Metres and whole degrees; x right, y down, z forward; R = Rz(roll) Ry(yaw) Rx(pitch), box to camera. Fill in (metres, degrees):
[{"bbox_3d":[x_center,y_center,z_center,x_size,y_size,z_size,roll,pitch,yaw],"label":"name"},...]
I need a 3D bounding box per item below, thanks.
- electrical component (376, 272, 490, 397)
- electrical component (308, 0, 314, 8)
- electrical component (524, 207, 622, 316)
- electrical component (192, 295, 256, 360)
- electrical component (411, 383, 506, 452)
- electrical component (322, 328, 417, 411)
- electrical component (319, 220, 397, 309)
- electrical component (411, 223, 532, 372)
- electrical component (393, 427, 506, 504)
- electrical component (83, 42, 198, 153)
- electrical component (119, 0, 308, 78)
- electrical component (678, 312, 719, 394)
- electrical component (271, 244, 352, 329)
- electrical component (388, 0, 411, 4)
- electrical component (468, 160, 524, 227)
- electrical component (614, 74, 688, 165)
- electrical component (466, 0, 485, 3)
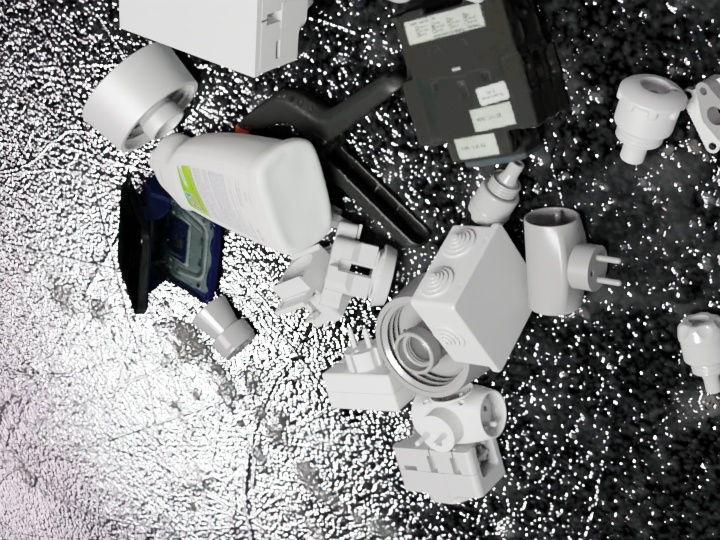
[{"bbox_3d":[0.064,0.062,0.958,0.108,0.060,0.108,19,123,31],"label":"electrical component"},{"bbox_3d":[-0.102,-0.254,0.927,0.078,0.057,0.113,-27,94,44],"label":"electrical component"},{"bbox_3d":[0.169,-0.004,0.848,0.079,0.043,0.077,11,119,35],"label":"electrical component"},{"bbox_3d":[-0.144,0.061,1.139,0.055,0.045,0.045,48,134,8],"label":"electrical component"},{"bbox_3d":[0.080,0.138,0.972,0.077,0.079,0.044,-5,110,41],"label":"electrical component"},{"bbox_3d":[0.007,0.090,1.029,0.083,0.047,0.075,-3,111,40],"label":"electrical component"},{"bbox_3d":[0.000,0.000,0.969,0.057,0.058,0.078,14,88,-3],"label":"electrical component"},{"bbox_3d":[0.094,0.021,0.875,0.048,0.099,0.099,5,144,43],"label":"electrical component"},{"bbox_3d":[0.085,0.182,1.012,0.089,0.050,0.055,-3,110,40],"label":"electrical component"},{"bbox_3d":[-0.204,-0.159,1.030,0.060,0.108,0.108,47,134,1],"label":"electrical component"},{"bbox_3d":[-0.121,-0.226,0.872,0.150,0.062,0.089,24,126,27],"label":"electrical component"},{"bbox_3d":[0.263,0.065,0.815,0.035,0.035,0.061,-2,114,40],"label":"electrical component"},{"bbox_3d":[-0.041,0.017,1.016,0.042,0.081,0.063,-19,122,44],"label":"electrical component"},{"bbox_3d":[0.029,-0.227,0.831,0.043,0.062,0.043,19,123,31],"label":"electrical component"},{"bbox_3d":[0.114,-0.064,0.868,0.035,0.035,0.061,41,130,15],"label":"electrical component"},{"bbox_3d":[0.203,-0.105,0.768,0.048,0.048,0.062,30,135,24],"label":"electrical component"},{"bbox_3d":[0.072,-0.240,0.765,0.100,0.100,0.048,25,140,28],"label":"electrical component"}]
